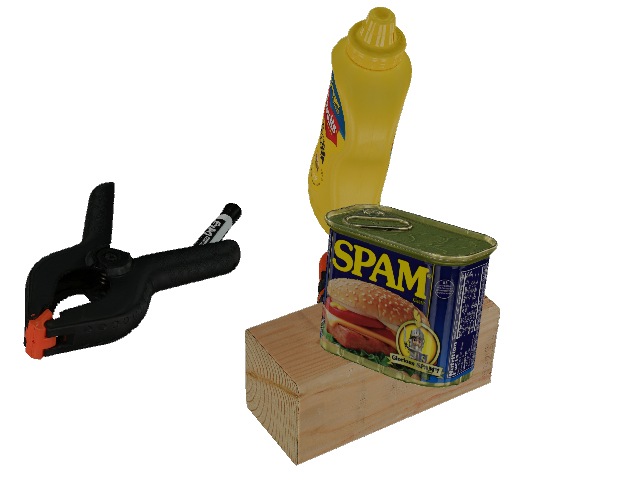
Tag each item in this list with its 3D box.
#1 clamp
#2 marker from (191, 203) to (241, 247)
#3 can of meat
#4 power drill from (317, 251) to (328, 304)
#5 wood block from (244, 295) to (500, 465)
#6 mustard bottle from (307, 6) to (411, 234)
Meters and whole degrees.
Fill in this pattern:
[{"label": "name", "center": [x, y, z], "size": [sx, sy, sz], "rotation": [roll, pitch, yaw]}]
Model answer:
[{"label": "clamp", "center": [-0.147, 0.016, 0.716], "size": [0.120, 0.039, 0.171], "rotation": [26, 34, 23]}, {"label": "marker", "center": [-0.103, -0.005, 1.033], "size": [0.020, 0.020, 0.121], "rotation": [0, 26, 18]}, {"label": "can of meat", "center": [0.048, 0.032, 0.634], "size": [0.102, 0.084, 0.057], "rotation": [18, 22, 36]}, {"label": "power drill", "center": [0.089, 0.062, 1.224], "size": [0.187, 0.057, 0.184], "rotation": [-1, 28, -1]}, {"label": "wood block", "center": [0.045, 0.102, 0.934], "size": [0.205, 0.090, 0.091], "rotation": [-17, 37, -27]}, {"label": "mustard bottle", "center": [0.030, -0.094, 0.793], "size": [0.058, 0.096, 0.192], "rotation": [3, -38, -7]}]
